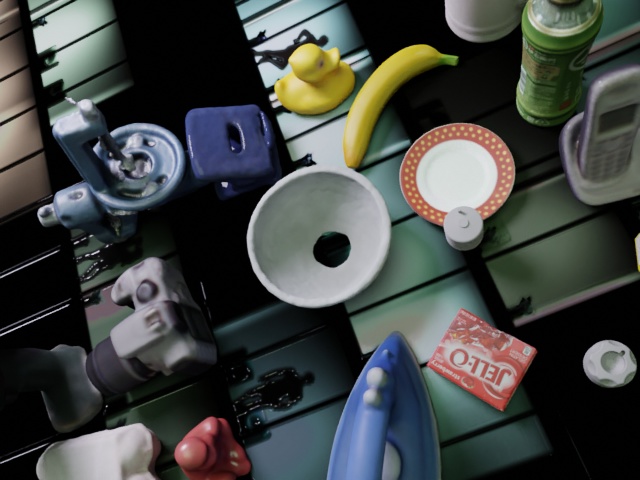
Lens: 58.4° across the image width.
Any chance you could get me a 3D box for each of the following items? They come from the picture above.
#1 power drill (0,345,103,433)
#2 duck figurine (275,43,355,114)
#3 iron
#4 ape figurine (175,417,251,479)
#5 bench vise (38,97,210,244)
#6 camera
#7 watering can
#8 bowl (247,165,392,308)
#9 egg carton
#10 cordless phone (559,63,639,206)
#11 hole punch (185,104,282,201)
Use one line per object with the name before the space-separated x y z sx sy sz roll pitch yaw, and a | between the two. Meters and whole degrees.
power drill | -0.344 0.166 0.640 0.075 0.209 0.229 -34 67 4
duck figurine | -0.013 -0.212 0.728 0.104 0.086 0.077 -15 70 11
iron | 0.053 0.208 0.549 0.118 0.142 0.258 1 74 17
ape figurine | -0.124 0.232 0.620 0.076 0.092 0.078 1 74 16
bench vise | -0.255 -0.070 0.681 0.207 0.220 0.121 -43 67 0
camera | -0.215 0.111 0.678 0.137 0.101 0.143 -32 68 5
watering can | 0.193 -0.322 0.643 0.172 0.194 0.101 6 75 18
bowl | 0.006 0.002 0.662 0.167 0.075 0.167 -5 72 15
egg carton | -0.251 0.276 0.655 0.150 0.069 0.107 -17 70 11
cordless phone | 0.313 -0.115 0.550 0.147 0.185 0.094 -20 69 9
hole punch | -0.108 -0.120 0.724 0.101 0.091 0.108 -18 69 10
